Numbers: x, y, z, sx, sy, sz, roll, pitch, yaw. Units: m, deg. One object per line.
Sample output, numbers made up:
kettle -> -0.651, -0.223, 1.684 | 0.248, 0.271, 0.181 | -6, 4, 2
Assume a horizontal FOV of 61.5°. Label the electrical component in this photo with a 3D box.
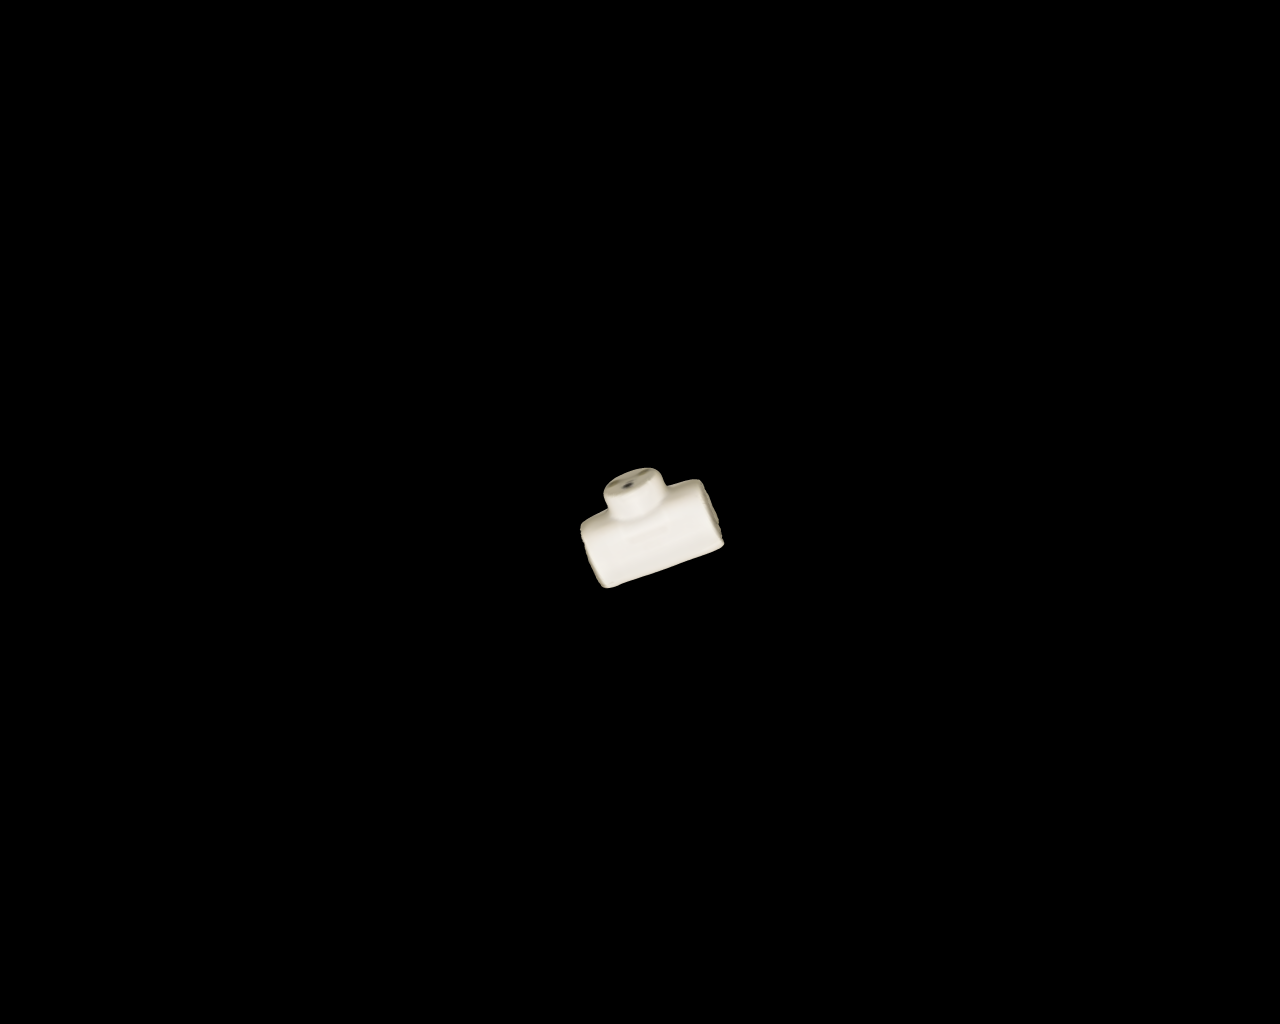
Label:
electrical component -> 0.001, -0.003, 0.650 | 0.077, 0.079, 0.043 | -21, 18, 7
